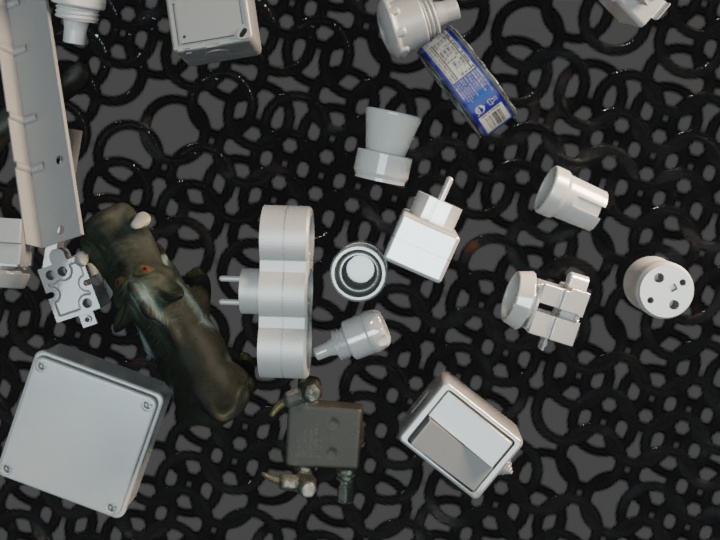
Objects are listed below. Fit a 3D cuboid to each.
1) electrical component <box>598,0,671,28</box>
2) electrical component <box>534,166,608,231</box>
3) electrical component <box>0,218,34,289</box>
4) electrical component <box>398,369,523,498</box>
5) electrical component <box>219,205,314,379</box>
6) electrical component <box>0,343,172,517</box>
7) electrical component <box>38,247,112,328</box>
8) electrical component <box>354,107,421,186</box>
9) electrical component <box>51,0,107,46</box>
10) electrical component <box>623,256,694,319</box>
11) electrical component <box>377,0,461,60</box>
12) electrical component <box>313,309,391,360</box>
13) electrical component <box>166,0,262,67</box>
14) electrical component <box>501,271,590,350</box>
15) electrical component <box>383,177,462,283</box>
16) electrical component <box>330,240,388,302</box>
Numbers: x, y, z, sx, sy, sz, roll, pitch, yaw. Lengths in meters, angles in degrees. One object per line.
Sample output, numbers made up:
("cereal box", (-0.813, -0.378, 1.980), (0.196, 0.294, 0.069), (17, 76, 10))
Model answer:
("electrical component", (0.226, -0.249, 0.812), (0.063, 0.078, 0.121), (37, 97, -24))
("electrical component", (0.167, -0.055, 0.848), (0.046, 0.040, 0.040), (23, 96, -6))
("electrical component", (-0.291, -0.014, 0.871), (0.066, 0.048, 0.055), (4, 88, 2))
("electrical component", (0.085, 0.135, 0.860), (0.096, 0.061, 0.061), (38, 96, -1))
("electrical component", (-0.076, 0.017, 0.859), (0.074, 0.052, 0.138), (2, 95, 3))
("electrical component", (-0.222, 0.129, 0.876), (0.109, 0.056, 0.108), (20, 96, 0))
("electrical component", (-0.225, 0.012, 0.865), (0.048, 0.055, 0.066), (-19, 94, 5))
("electrical component", (0.021, -0.097, 0.848), (0.045, 0.045, 0.055), (12, 97, 1))
("electrical component", (-0.223, -0.210, 0.849), (0.048, 0.048, 0.062), (11, 103, 2))
("electrical component", (0.234, 0.014, 0.843), (0.045, 0.055, 0.045), (0, 96, 3))
("electrical component", (0.047, -0.194, 0.838), (0.062, 0.048, 0.048), (-18, 95, -2))
("electrical component", (-0.008, 0.057, 0.870), (0.061, 0.035, 0.035), (-22, 94, 7))
("electrical component", (-0.116, -0.213, 0.838), (0.062, 0.061, 0.096), (-9, 87, 4))
("electrical component", (0.145, 0.029, 0.855), (0.055, 0.048, 0.066), (17, 96, -7))
("electrical component", (0.055, -0.037, 0.832), (0.047, 0.083, 0.075), (24, 97, 0))
("electrical component", (0.000, 0.000, 0.853), (0.045, 0.055, 0.045), (0, 96, 3))
